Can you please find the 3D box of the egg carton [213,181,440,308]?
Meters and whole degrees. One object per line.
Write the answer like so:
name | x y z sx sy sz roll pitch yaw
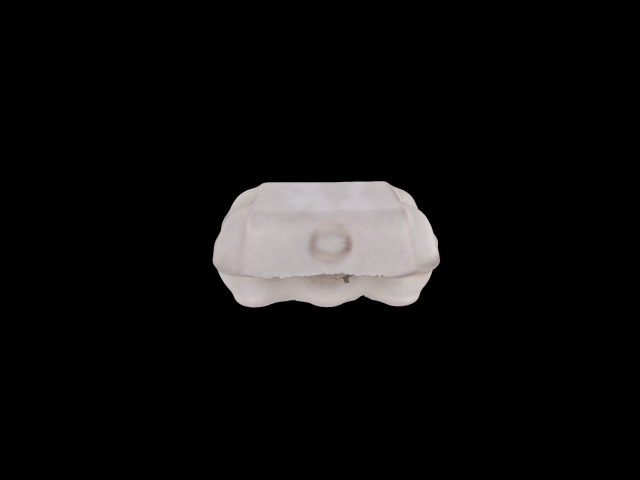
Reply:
egg carton | 0.004 0.001 0.400 0.150 0.069 0.107 -1 19 -2
